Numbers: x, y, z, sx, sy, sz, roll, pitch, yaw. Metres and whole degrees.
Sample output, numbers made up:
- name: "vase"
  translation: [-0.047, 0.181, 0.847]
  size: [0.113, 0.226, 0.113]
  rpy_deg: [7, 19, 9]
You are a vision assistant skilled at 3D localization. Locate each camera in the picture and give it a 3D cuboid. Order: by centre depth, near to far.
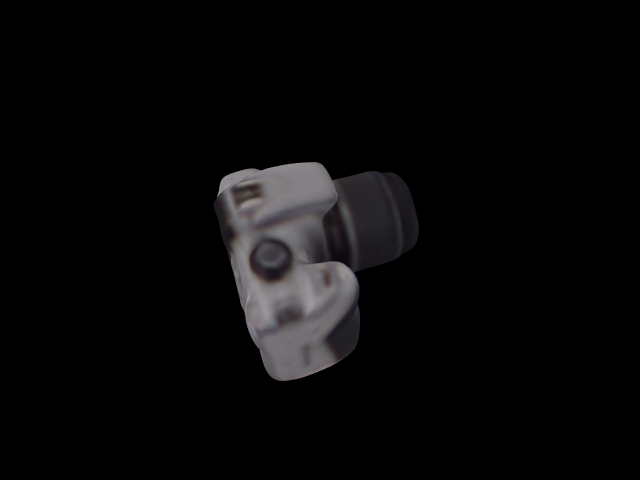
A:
- name: "camera"
  translation: [0.004, 0.001, 0.400]
  size: [0.137, 0.101, 0.143]
  rpy_deg: [-15, 54, -11]
